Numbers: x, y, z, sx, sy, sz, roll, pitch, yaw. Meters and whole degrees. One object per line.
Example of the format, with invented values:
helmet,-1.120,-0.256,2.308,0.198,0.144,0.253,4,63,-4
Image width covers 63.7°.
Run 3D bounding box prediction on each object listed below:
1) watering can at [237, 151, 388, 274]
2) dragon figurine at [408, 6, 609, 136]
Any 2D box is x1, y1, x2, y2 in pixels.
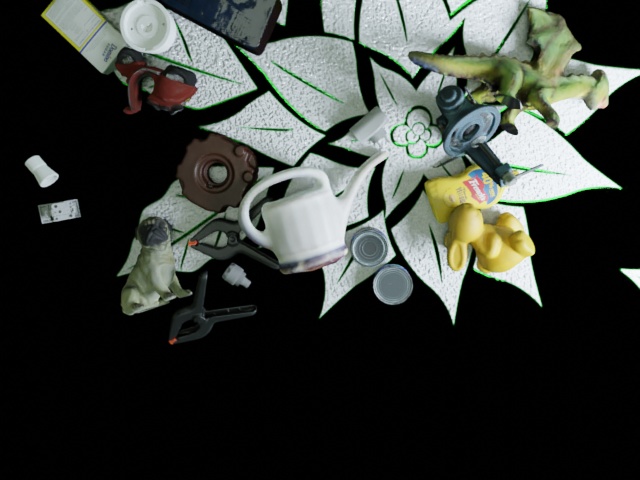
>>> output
watering can,0.003,-0.055,1.103,0.348,0.104,0.223,-17,97,-4
dragon figurine,0.408,-0.362,1.050,0.410,0.121,0.244,31,81,-2
